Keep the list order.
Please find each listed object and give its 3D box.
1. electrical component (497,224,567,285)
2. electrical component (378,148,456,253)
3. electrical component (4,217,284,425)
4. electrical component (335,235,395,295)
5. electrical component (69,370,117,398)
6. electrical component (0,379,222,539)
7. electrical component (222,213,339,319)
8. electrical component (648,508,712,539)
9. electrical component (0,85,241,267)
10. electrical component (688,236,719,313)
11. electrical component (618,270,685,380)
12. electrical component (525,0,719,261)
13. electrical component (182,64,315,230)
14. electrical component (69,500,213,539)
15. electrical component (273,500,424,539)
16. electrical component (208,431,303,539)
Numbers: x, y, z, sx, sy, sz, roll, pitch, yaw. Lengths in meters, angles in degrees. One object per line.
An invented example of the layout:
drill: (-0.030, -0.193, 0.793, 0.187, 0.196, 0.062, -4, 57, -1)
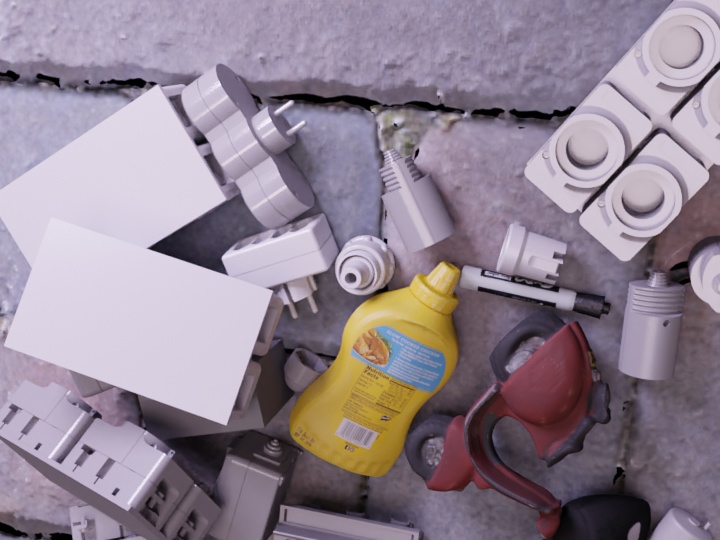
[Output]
electrical component: (0.136, -0.011, 0.851, 0.046, 0.040, 0.040, 17, 106, 3)
electrical component: (0.041, -0.059, 0.861, 0.043, 0.043, 0.081, -24, 96, 18)
electrical component: (-0.165, 0.041, 0.844, 0.186, 0.060, 0.105, 18, 85, 9)
electrical component: (0.000, 0.000, 0.875, 0.048, 0.062, 0.048, 3, 104, 13)
electrical component: (-0.219, 0.067, 0.928, 0.061, 0.096, 0.061, -22, 97, 19)
electrical component: (-0.215, 0.165, 0.913, 0.186, 0.060, 0.105, 19, 153, 34)
electrical component: (-0.059, 0.004, 0.899, 0.083, 0.047, 0.075, -17, 105, 17)
electrical component: (0.252, 0.230, 0.877, 0.040, 0.040, 0.078, 33, 109, 5)
electrical component: (-0.203, -0.065, 0.912, 0.186, 0.060, 0.105, -29, 94, 18)
electrical component: (0.268, 0.003, 0.798, 0.043, 0.081, 0.043, 3, 104, 13)
electrical component: (0.228, 0.040, 0.837, 0.043, 0.043, 0.081, 7, 104, 13)
electrical component: (0.223, -0.109, 0.794, 0.105, 0.060, 0.186, 42, 109, 2)
electrical component: (-0.078, -0.109, 0.874, 0.074, 0.052, 0.138, -32, 94, 19)
electrical component: (-0.201, 0.232, 0.978, 0.121, 0.079, 0.063, -15, 77, 17)
electrical component: (-0.009, 0.244, 0.934, 0.121, 0.063, 0.078, 9, 105, 12)
electrical component: (-0.095, 0.187, 0.943, 0.061, 0.062, 0.096, 20, 107, 9)
